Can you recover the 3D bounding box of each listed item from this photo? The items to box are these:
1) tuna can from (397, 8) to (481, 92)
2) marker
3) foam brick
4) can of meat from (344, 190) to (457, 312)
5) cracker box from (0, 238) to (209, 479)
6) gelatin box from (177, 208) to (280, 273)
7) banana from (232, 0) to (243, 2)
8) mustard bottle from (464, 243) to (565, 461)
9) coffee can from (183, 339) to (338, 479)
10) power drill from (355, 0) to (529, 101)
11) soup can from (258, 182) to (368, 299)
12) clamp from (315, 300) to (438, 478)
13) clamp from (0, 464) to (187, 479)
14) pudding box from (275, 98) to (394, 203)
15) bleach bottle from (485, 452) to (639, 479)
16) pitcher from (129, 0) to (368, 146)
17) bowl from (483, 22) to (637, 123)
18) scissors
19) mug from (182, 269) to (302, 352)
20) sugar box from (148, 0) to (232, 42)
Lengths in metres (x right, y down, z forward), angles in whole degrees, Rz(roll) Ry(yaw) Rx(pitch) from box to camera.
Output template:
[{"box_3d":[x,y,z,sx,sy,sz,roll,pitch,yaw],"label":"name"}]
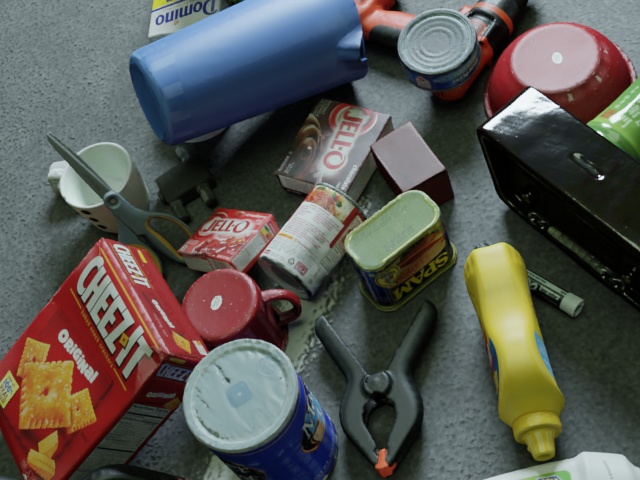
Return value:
[{"box_3d":[0.125,-0.201,1.126,0.086,0.033,0.086,-7,64,14],"label":"tuna can"},{"box_3d":[0.198,0.036,1.027,0.121,0.020,0.020,33,74,31],"label":"marker"},{"box_3d":[0.095,-0.072,1.108,0.053,0.051,0.078,-30,55,-1],"label":"foam brick"},{"box_3d":[0.079,0.009,1.044,0.102,0.084,0.057,-38,56,-7],"label":"can of meat"},{"box_3d":[-0.221,0.131,1.032,0.214,0.072,0.164,-49,54,16],"label":"cracker box"},{"box_3d":[-0.095,0.002,1.113,0.089,0.030,0.073,10,49,46],"label":"gelatin box"},{"box_3d":[-0.006,-0.312,1.277,0.198,0.069,0.037,-21,91,10],"label":"banana"},{"box_3d":[0.175,0.104,0.944,0.058,0.096,0.191,-14,55,6],"label":"mustard bottle"},{"box_3d":[-0.050,0.164,0.957,0.103,0.140,0.103,-8,58,13],"label":"coffee can"},{"box_3d":[0.129,-0.259,1.206,0.188,0.057,0.184,27,71,30],"label":"power drill"},{"box_3d":[-0.007,0.001,1.087,0.069,0.068,0.102,29,72,30],"label":"soup can"},{"box_3d":[0.065,0.132,1.001,0.120,0.039,0.171,-20,60,13],"label":"clamp"},{"box_3d":[-0.223,0.251,0.976,0.210,0.164,0.036,-21,22,-4],"label":"clamp"},{"box_3d":[0.018,-0.095,1.154,0.090,0.039,0.113,17,66,26],"label":"pudding box"},{"box_3d":[0.172,0.243,0.886,0.251,0.068,0.102,-18,56,5],"label":"bleach bottle"},{"box_3d":[-0.082,-0.200,1.166,0.242,0.149,0.145,-25,85,-15],"label":"pitcher"},{"box_3d":[0.248,-0.174,1.118,0.162,0.055,0.162,-8,58,13],"label":"bowl"},{"box_3d":[-0.222,-0.021,1.126,0.096,0.201,0.016,-57,16,4],"label":"scissors"},{"box_3d":[-0.075,0.078,1.054,0.117,0.081,0.093,-16,56,8],"label":"mug"},{"box_3d":[-0.159,-0.317,1.343,0.093,0.048,0.176,-6,57,13],"label":"sugar box"}]
